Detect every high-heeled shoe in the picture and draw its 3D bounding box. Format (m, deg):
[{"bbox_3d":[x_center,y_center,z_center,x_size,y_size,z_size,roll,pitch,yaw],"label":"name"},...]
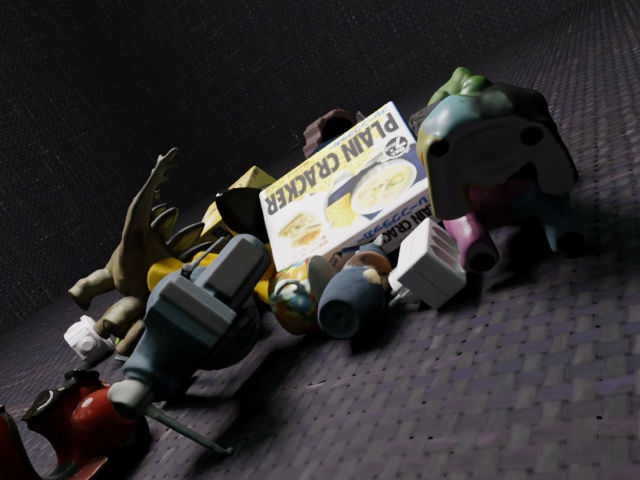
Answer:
[{"bbox_3d":[-0.130,-0.007,0.775,0.145,0.086,0.248,-11,-25,18],"label":"high-heeled shoe"}]

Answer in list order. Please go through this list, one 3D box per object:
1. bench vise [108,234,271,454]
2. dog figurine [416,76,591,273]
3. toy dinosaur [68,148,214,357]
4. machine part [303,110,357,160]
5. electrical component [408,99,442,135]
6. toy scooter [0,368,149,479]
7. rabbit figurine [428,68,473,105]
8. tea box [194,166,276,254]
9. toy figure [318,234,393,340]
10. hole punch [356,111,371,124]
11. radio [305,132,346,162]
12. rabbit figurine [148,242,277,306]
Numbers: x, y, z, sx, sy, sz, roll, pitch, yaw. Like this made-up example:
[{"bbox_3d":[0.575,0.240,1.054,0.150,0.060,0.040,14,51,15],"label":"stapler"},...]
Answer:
[{"bbox_3d":[-0.134,0.107,0.543,0.240,0.129,0.224,-53,14,44],"label":"bench vise"},{"bbox_3d":[0.153,-0.079,0.500,0.108,0.191,0.219,-21,28,17],"label":"dog figurine"},{"bbox_3d":[-0.251,0.045,0.775,0.198,0.105,0.471,-49,-5,-29],"label":"toy dinosaur"},{"bbox_3d":[0.041,-0.197,1.190,0.056,0.179,0.179,-21,15,47],"label":"machine part"},{"bbox_3d":[0.175,-0.141,0.789,0.134,0.114,0.058,-27,55,33],"label":"electrical component"},{"bbox_3d":[-0.240,0.176,0.476,0.075,0.135,0.184,-25,13,28],"label":"toy scooter"},{"bbox_3d":[0.217,-0.191,0.910,0.159,0.121,0.170,-25,28,30],"label":"rabbit figurine"},{"bbox_3d":[-0.142,-0.041,0.920,0.170,0.068,0.098,-28,35,48],"label":"tea box"},{"bbox_3d":[0.040,0.045,0.532,0.064,0.057,0.154,-18,12,25],"label":"toy figure"},{"bbox_3d":[0.108,-0.194,1.126,0.116,0.142,0.092,-34,3,39],"label":"hole punch"},{"bbox_3d":[-0.016,-0.076,0.936,0.229,0.073,0.131,-53,19,-19],"label":"radio"},{"bbox_3d":[-0.117,0.059,0.711,0.162,0.122,0.173,-23,-4,18],"label":"rabbit figurine"}]
